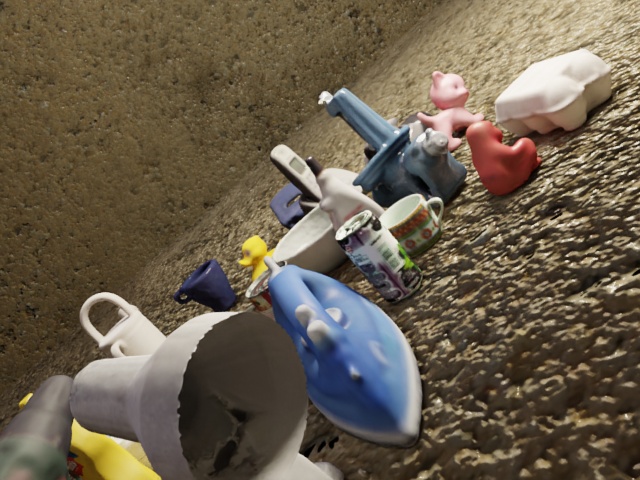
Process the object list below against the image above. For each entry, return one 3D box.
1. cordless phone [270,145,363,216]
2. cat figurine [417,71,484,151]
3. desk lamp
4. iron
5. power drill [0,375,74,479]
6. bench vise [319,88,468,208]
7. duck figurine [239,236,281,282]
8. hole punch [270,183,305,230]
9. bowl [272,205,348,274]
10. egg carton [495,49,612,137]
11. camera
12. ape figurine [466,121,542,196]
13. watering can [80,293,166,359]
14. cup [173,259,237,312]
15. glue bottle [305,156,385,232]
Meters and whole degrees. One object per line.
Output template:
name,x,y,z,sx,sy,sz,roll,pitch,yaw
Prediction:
cordless phone,-0.006,-0.124,1.090,0.094,0.185,0.148,-30,19,34
cat figurine,0.216,-0.231,0.986,0.128,0.118,0.067,-46,17,-19
desk lamp,-0.077,0.159,0.427,0.202,0.214,0.118,-27,21,41
iron,0.006,0.089,0.558,0.119,0.141,0.258,-42,16,-4
power drill,-0.216,0.256,0.499,0.075,0.209,0.229,-34,17,21
bench vise,0.103,-0.148,0.833,0.207,0.220,0.122,-22,24,49
duck figurine,-0.107,0.029,1.094,0.104,0.086,0.077,-43,16,-8
hole punch,-0.042,-0.073,1.213,0.108,0.091,0.101,-40,16,2
bowl,0.008,0.003,0.914,0.167,0.075,0.167,-37,16,13
egg carton,0.304,-0.191,0.756,0.107,0.069,0.150,-44,16,-11
camera,0.155,-0.175,1.009,0.137,0.101,0.143,-47,17,-20
ape figurine,0.213,-0.106,0.697,0.076,0.092,0.077,-45,16,-16
watering can,-0.379,0.183,1.112,0.101,0.194,0.172,-46,16,-17
cup,-0.222,0.108,1.134,0.117,0.095,0.091,-38,16,10
glue bottle,0.036,-0.048,0.804,0.078,0.173,0.037,-43,16,-8
